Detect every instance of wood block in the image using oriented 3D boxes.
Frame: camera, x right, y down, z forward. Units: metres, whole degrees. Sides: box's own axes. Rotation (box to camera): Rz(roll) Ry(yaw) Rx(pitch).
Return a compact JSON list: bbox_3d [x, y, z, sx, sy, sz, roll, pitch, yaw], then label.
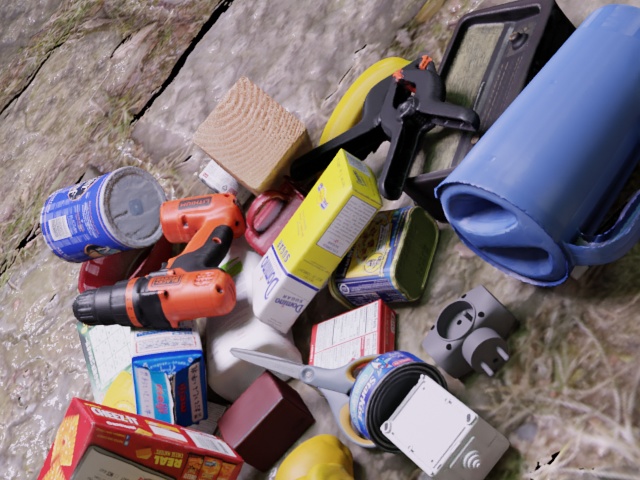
[{"bbox_3d":[-0.070,-0.106,1.220,0.090,0.091,0.206,-51,-4,-1],"label":"wood block"}]

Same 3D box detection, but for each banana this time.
[{"bbox_3d":[0.046,-0.150,1.275,0.198,0.037,0.070,-53,34,-4],"label":"banana"}]

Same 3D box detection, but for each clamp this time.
[{"bbox_3d":[0.104,-0.125,1.056,0.120,0.039,0.171,-31,38,27],"label":"clamp"},{"bbox_3d":[0.070,-0.124,1.185,0.165,0.036,0.209,11,58,21],"label":"clamp"}]

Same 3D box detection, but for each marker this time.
[{"bbox_3d":[0.258,-0.015,0.926,0.121,0.020,0.020,-47,35,5],"label":"marker"}]

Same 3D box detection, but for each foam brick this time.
[{"bbox_3d":[-0.055,0.181,1.064,0.078,0.053,0.051,-46,35,3],"label":"foam brick"}]

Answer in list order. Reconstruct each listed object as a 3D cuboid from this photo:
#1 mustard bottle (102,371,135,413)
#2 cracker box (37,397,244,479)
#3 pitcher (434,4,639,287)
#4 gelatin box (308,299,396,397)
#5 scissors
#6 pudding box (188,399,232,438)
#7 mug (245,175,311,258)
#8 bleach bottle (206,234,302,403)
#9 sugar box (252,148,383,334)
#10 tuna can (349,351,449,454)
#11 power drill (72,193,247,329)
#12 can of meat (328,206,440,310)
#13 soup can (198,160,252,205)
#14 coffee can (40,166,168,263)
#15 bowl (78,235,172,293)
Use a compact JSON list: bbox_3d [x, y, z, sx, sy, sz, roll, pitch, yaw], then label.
[{"bbox_3d":[-0.237,0.249,1.193,0.096,0.058,0.191,31,85,30],"label":"mustard bottle"},{"bbox_3d":[-0.190,0.270,0.992,0.072,0.164,0.214,29,96,57],"label":"cracker box"},{"bbox_3d":[0.227,-0.085,0.925,0.242,0.149,0.145,-51,0,-17],"label":"pitcher"},{"bbox_3d":[0.032,0.108,1.055,0.089,0.030,0.073,-23,42,29],"label":"gelatin box"},{"bbox_3d":[-0.003,0.148,1.014,0.202,0.016,0.096,-4,72,26],"label":"scissors"},{"bbox_3d":[-0.134,0.223,1.127,0.090,0.039,0.113,6,64,50],"label":"pudding box"},{"bbox_3d":[-0.036,-0.016,1.177,0.081,0.117,0.093,-50,51,8],"label":"mug"},{"bbox_3d":[-0.082,0.062,1.199,0.103,0.068,0.251,-36,35,20],"label":"bleach bottle"},{"bbox_3d":[-0.007,0.001,1.087,0.176,0.048,0.093,-51,22,20],"label":"sugar box"},{"bbox_3d":[0.069,0.141,0.935,0.086,0.086,0.034,-53,33,-5],"label":"tuna can"},{"bbox_3d":[-0.164,0.026,1.176,0.185,0.057,0.187,-5,35,16],"label":"power drill"},{"bbox_3d":[0.066,0.017,1.080,0.084,0.057,0.102,-9,52,42],"label":"can of meat"},{"bbox_3d":[-0.099,-0.098,1.361,0.102,0.068,0.069,-51,34,-1],"label":"soup can"},{"bbox_3d":[-0.276,-0.030,1.365,0.141,0.102,0.102,-13,49,42],"label":"coffee can"},{"bbox_3d":[-0.249,0.025,1.424,0.162,0.055,0.162,-29,40,27],"label":"bowl"}]
